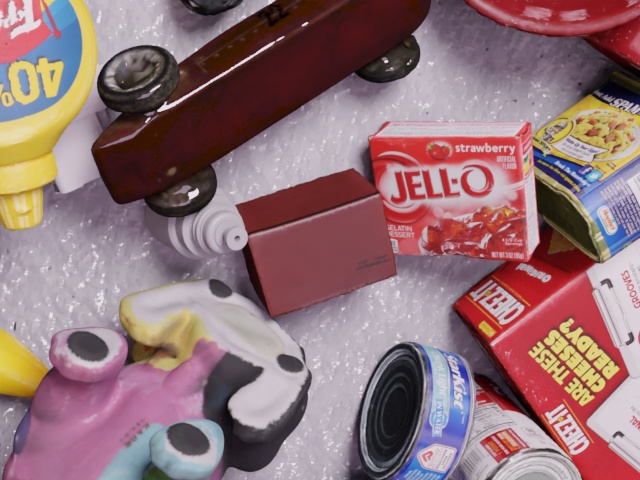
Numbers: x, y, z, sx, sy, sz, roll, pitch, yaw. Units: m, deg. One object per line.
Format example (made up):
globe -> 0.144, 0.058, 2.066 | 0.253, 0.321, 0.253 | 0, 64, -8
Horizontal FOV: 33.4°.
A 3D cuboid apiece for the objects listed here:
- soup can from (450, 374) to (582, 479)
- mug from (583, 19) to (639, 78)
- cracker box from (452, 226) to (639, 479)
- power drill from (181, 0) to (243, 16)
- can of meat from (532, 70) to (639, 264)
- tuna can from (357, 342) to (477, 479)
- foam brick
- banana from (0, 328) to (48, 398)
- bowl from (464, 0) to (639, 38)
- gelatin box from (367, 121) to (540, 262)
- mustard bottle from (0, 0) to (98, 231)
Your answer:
soup can -> 0.105, 0.132, 0.647 | 0.068, 0.102, 0.068 | -5, 109, -16
mug -> 0.207, -0.126, 0.602 | 0.117, 0.093, 0.081 | 15, 111, -52
cracker box -> 0.214, 0.042, 0.666 | 0.213, 0.072, 0.164 | -38, 114, -1
power drill -> -0.056, -0.218, 0.486 | 0.187, 0.057, 0.184 | 32, 100, -38
can of meat -> 0.164, -0.042, 0.605 | 0.084, 0.102, 0.057 | -34, 119, -1
tuna can -> 0.055, 0.104, 0.631 | 0.033, 0.086, 0.086 | 17, 103, -20
foam brick -> -0.004, 0.001, 0.595 | 0.078, 0.051, 0.053 | -18, 114, -10
banana -> -0.241, 0.057, 0.553 | 0.197, 0.037, 0.070 | -2, 123, -16
bowl -> 0.129, -0.188, 0.547 | 0.162, 0.055, 0.162 | 4, 106, 15
gelatin box -> 0.074, -0.028, 0.595 | 0.089, 0.030, 0.073 | 3, 116, 26
mustard bottle -> -0.149, -0.096, 0.465 | 0.096, 0.058, 0.191 | -14, 111, -20
